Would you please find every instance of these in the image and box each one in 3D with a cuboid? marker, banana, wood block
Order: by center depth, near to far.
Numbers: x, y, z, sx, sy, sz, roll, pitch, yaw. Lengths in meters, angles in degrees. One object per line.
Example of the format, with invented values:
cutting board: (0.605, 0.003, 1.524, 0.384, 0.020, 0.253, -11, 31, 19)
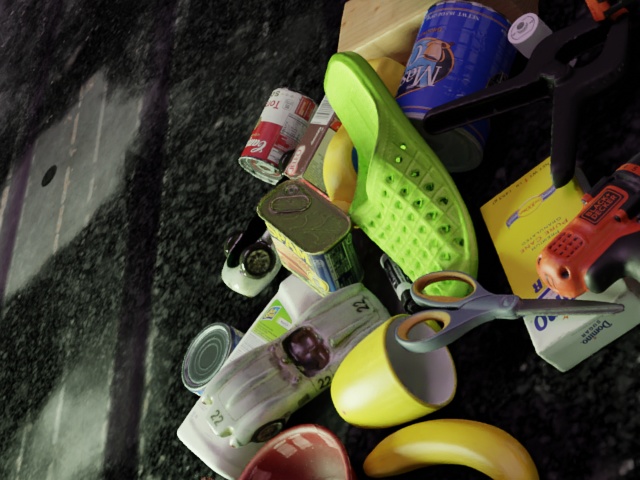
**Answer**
banana: (0.110, 0.180, 0.879, 0.198, 0.037, 0.069, 4, 64, 52)
marker: (0.078, 0.041, 1.021, 0.020, 0.020, 0.121, -49, 19, 11)
wood block: (0.126, -0.246, 1.162, 0.207, 0.090, 0.090, -22, 47, 39)

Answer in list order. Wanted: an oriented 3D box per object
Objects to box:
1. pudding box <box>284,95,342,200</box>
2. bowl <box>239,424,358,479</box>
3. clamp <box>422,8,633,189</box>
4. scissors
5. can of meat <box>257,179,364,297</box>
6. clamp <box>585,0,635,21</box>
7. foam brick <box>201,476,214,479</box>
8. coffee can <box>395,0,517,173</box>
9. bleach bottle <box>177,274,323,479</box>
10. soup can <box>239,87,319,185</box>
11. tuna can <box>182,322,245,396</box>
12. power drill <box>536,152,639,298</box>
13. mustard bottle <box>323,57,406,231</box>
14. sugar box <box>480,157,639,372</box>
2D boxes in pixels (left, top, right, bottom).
pudding box: (0.024, -0.095, 1.163, 0.039, 0.090, 0.113, 17, 76, 53)
bowl: (-0.014, 0.250, 0.958, 0.162, 0.055, 0.162, -31, 41, 32)
clamp: (0.217, -0.133, 0.953, 0.210, 0.036, 0.165, -38, 45, -12)
scissors: (0.138, 0.066, 0.860, 0.096, 0.016, 0.202, -47, 33, -21)
can of meat: (-0.007, 0.001, 1.055, 0.057, 0.084, 0.102, -39, 51, -16)
clamp: (0.308, -0.269, 0.983, 0.120, 0.039, 0.171, -1, 48, 54)
foam brick: (-0.101, 0.280, 1.042, 0.053, 0.051, 0.078, -49, 34, 9)
coffee can: (0.132, -0.153, 1.067, 0.103, 0.102, 0.140, -3, 60, 50)
bleach bottle: (-0.041, 0.121, 1.093, 0.103, 0.068, 0.251, 27, 82, 50)
soup can: (-0.047, -0.126, 1.295, 0.069, 0.068, 0.102, 5, 66, 52)
tuna can: (-0.115, 0.136, 1.194, 0.086, 0.033, 0.086, -31, 41, 32)
power drill: (0.278, -0.001, 0.775, 0.184, 0.057, 0.188, -44, 40, -10)
mustard bottle: (0.053, -0.088, 1.115, 0.058, 0.096, 0.191, 5, 66, 49)
sugar box: (0.202, 0.014, 0.895, 0.093, 0.048, 0.176, -39, 37, 22)
